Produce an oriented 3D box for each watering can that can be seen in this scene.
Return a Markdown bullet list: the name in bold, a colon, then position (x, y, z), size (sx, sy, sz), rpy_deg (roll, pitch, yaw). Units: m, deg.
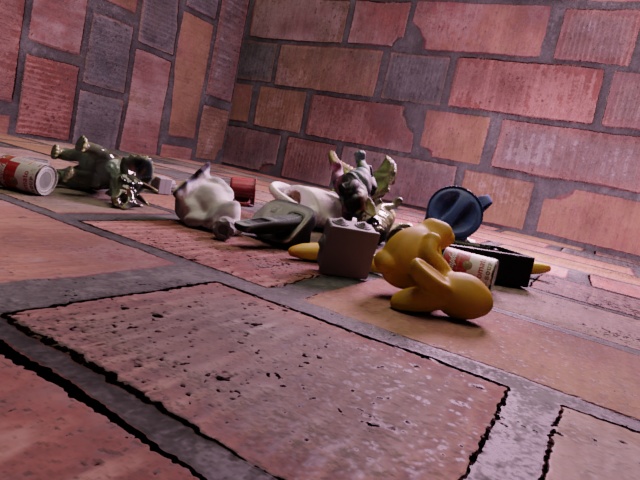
- **watering can**: position (0.004, -0.070, 1.400), size (0.224, 0.103, 0.352), rpy_deg (7, 24, -48)

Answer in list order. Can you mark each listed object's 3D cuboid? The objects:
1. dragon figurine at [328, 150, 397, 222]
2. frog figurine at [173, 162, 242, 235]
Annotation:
- **dragon figurine**: position (0.152, -0.187, 1.698), size (0.240, 0.419, 0.121), rpy_deg (-27, -31, 26)
- **frog figurine**: position (-0.226, -0.066, 1.095), size (0.159, 0.120, 0.140), rpy_deg (44, 34, -1)
